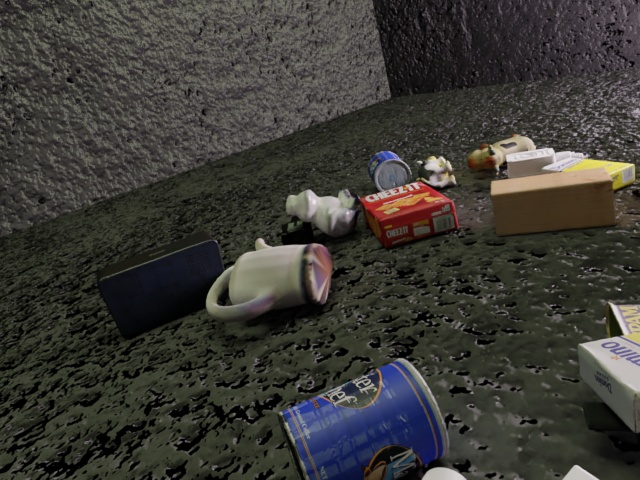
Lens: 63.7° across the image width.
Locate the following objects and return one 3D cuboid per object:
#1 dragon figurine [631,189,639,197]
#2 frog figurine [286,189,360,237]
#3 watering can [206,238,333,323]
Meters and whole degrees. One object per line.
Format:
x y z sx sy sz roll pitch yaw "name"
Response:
0.724 -0.147 1.006 0.243 0.121 0.413 -25 12 -5 "dragon figurine"
0.004 -0.060 1.201 0.160 0.120 0.140 -12 36 -13 "frog figurine"
-0.082 0.053 0.978 0.224 0.102 0.354 -8 20 13 "watering can"
